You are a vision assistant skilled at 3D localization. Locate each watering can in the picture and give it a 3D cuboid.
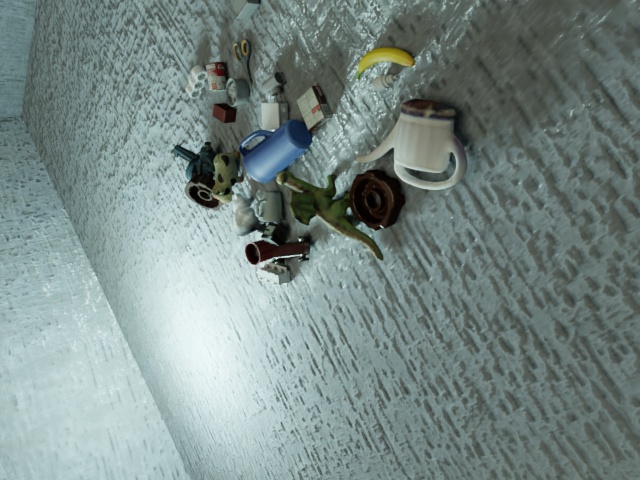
[{"bbox_3d":[0.233,-0.257,1.346,0.350,0.105,0.221,24,117,40],"label":"watering can"}]

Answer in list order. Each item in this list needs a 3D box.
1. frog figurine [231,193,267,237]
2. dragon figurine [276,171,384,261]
[{"bbox_3d":[-0.293,-0.098,1.940,0.159,0.124,0.136,62,157,-5],"label":"frog figurine"},{"bbox_3d":[0.005,-0.078,1.546,0.416,0.244,0.120,50,129,26],"label":"dragon figurine"}]
